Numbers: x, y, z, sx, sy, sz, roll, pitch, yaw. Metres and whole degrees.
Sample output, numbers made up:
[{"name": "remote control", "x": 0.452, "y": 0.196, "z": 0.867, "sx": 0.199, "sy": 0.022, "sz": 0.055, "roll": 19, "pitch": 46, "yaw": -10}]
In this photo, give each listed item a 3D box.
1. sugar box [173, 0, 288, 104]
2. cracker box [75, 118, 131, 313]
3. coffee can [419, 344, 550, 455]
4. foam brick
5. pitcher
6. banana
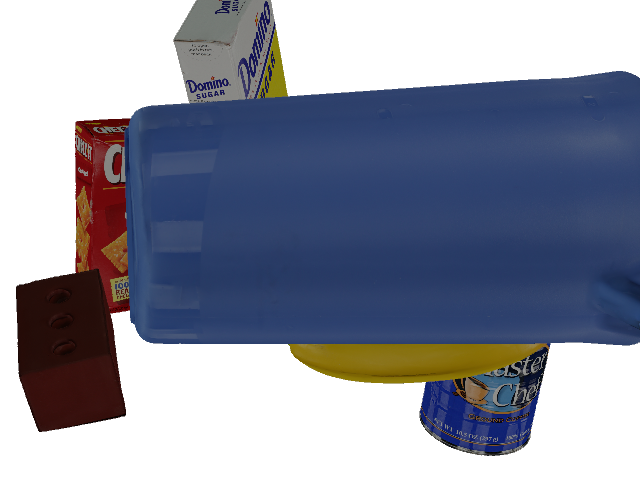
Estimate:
[{"name": "sugar box", "x": -0.054, "y": -0.091, "z": 0.757, "sx": 0.048, "sy": 0.176, "sz": 0.093, "roll": 5, "pitch": 44, "yaw": 13}, {"name": "cracker box", "x": -0.194, "y": -0.030, "z": 1.225, "sx": 0.163, "sy": 0.214, "sz": 0.072, "roll": -7, "pitch": 24, "yaw": -30}, {"name": "coffee can", "x": 0.148, "y": 0.103, "z": 0.943, "sx": 0.103, "sy": 0.140, "sz": 0.103, "roll": 6, "pitch": 23, "yaw": -3}, {"name": "foam brick", "x": -0.149, "y": 0.065, "z": 0.632, "sx": 0.053, "sy": 0.051, "sz": 0.078, "roll": -12, "pitch": 41, "yaw": -9}, {"name": "pitcher", "x": 0.031, "y": -0.017, "z": 0.510, "sx": 0.242, "sy": 0.145, "sz": 0.149, "roll": -2, "pitch": -8, "yaw": -9}, {"name": "banana", "x": 0.062, "y": 0.071, "z": 0.736, "sx": 0.198, "sy": 0.037, "sz": 0.069, "roll": 0, "pitch": 29, "yaw": 9}]
